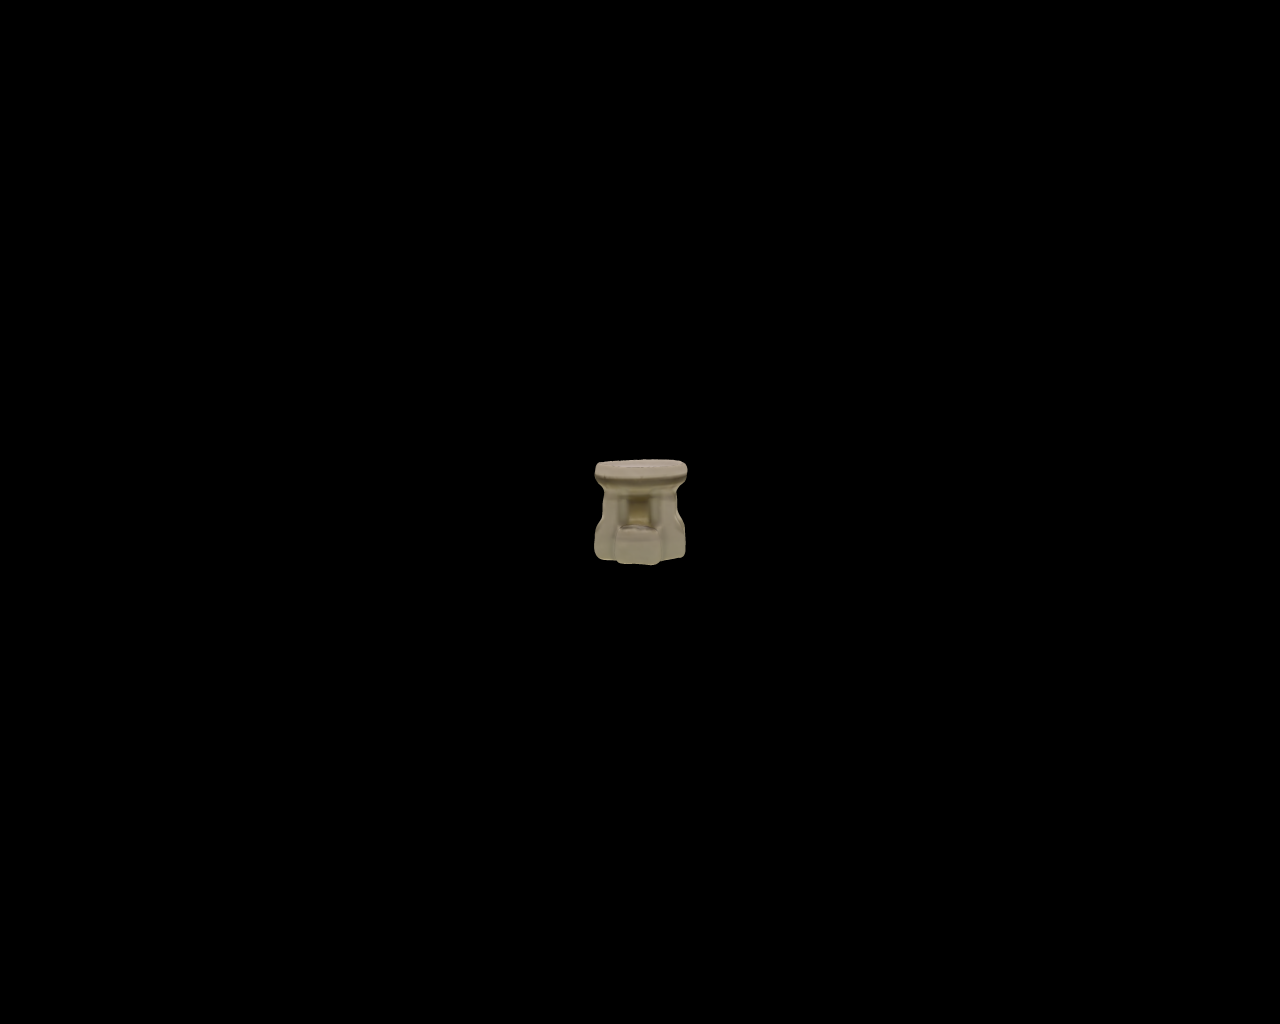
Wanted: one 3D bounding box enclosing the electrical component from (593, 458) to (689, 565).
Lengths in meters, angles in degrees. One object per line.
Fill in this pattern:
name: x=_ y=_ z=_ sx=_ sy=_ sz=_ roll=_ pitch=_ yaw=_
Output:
electrical component: x=0.001 y=-0.003 z=0.650 sx=0.058 sy=0.057 sz=0.078 roll=0 pitch=7 yaw=4
